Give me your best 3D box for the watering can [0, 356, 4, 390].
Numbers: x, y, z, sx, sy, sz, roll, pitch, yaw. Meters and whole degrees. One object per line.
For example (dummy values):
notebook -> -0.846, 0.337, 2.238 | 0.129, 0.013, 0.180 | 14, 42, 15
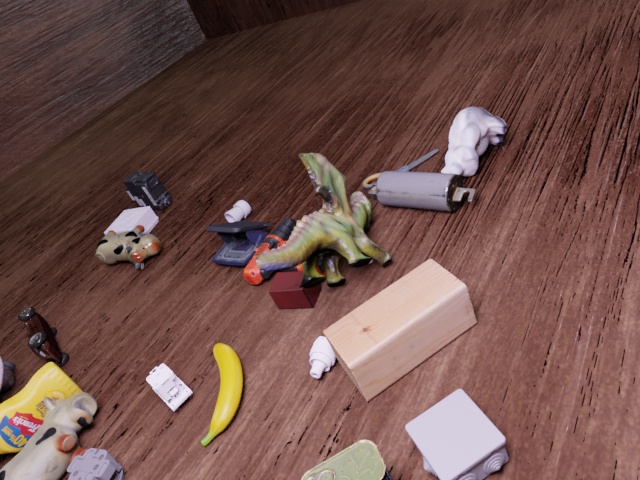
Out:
watering can -> -0.666, 0.353, 0.876 | 0.104, 0.219, 0.356 | 8, 43, 16

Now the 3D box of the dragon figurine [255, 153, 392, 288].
dragon figurine -> 0.003, -0.047, 0.928 | 0.121, 0.408, 0.246 | -27, 69, 27

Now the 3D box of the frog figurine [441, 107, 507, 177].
frog figurine -> 0.308, -0.203, 1.102 | 0.160, 0.123, 0.137 | -38, 1, -3
